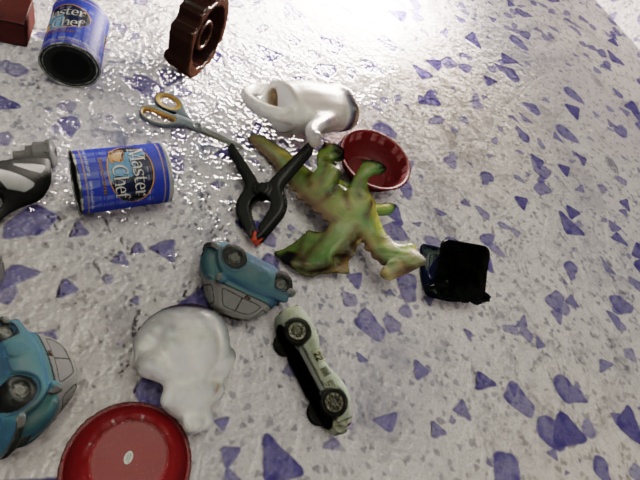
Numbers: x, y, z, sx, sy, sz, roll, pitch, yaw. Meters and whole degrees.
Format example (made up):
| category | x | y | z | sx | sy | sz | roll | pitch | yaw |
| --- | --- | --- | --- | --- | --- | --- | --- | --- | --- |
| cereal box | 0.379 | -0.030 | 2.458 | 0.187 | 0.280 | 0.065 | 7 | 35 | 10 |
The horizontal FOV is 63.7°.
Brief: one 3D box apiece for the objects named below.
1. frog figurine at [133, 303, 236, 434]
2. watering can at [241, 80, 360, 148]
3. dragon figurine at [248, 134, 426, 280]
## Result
| category | x | y | z | sx | sy | sz | roll | pitch | yaw |
| --- | --- | --- | --- | --- | --- | --- | --- | --- | --- |
| frog figurine | -0.182 | 0.172 | 0.698 | 0.136 | 0.120 | 0.163 | 19 | 38 | -35 |
| watering can | -0.018 | -0.249 | 1.015 | 0.225 | 0.102 | 0.353 | -7 | 33 | -31 |
| dragon figurine | 0.003 | -0.048 | 0.946 | 0.411 | 0.119 | 0.248 | 21 | 56 | 11 |
